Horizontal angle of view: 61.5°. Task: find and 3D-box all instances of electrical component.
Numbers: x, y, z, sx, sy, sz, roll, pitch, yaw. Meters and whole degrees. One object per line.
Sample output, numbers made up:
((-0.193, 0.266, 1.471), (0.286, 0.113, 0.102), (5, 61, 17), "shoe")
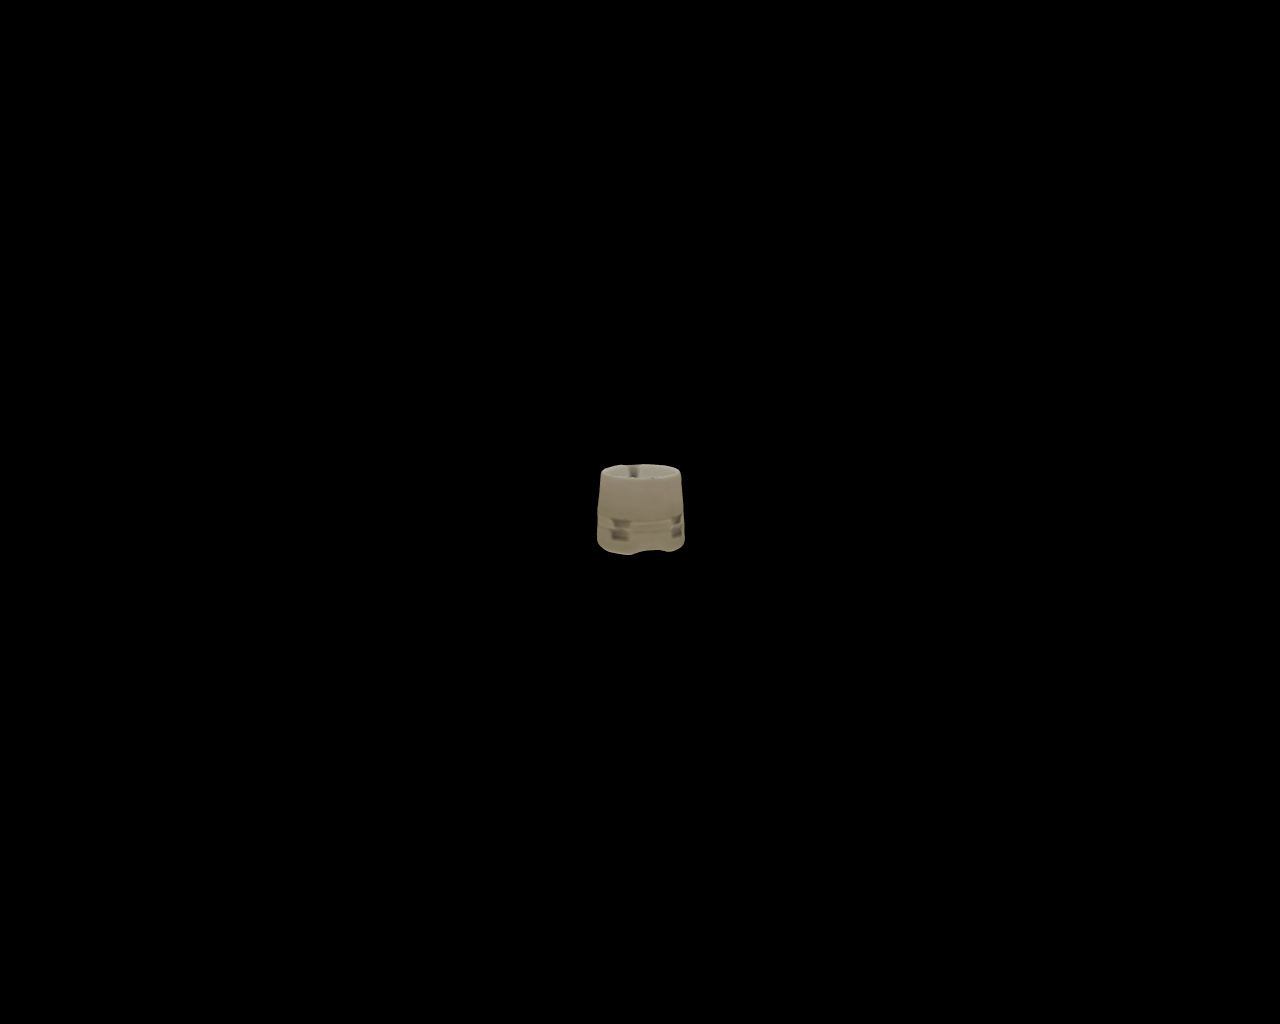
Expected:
((0.001, -0.003, 0.650), (0.055, 0.047, 0.055), (0, 13, 0), "electrical component")
